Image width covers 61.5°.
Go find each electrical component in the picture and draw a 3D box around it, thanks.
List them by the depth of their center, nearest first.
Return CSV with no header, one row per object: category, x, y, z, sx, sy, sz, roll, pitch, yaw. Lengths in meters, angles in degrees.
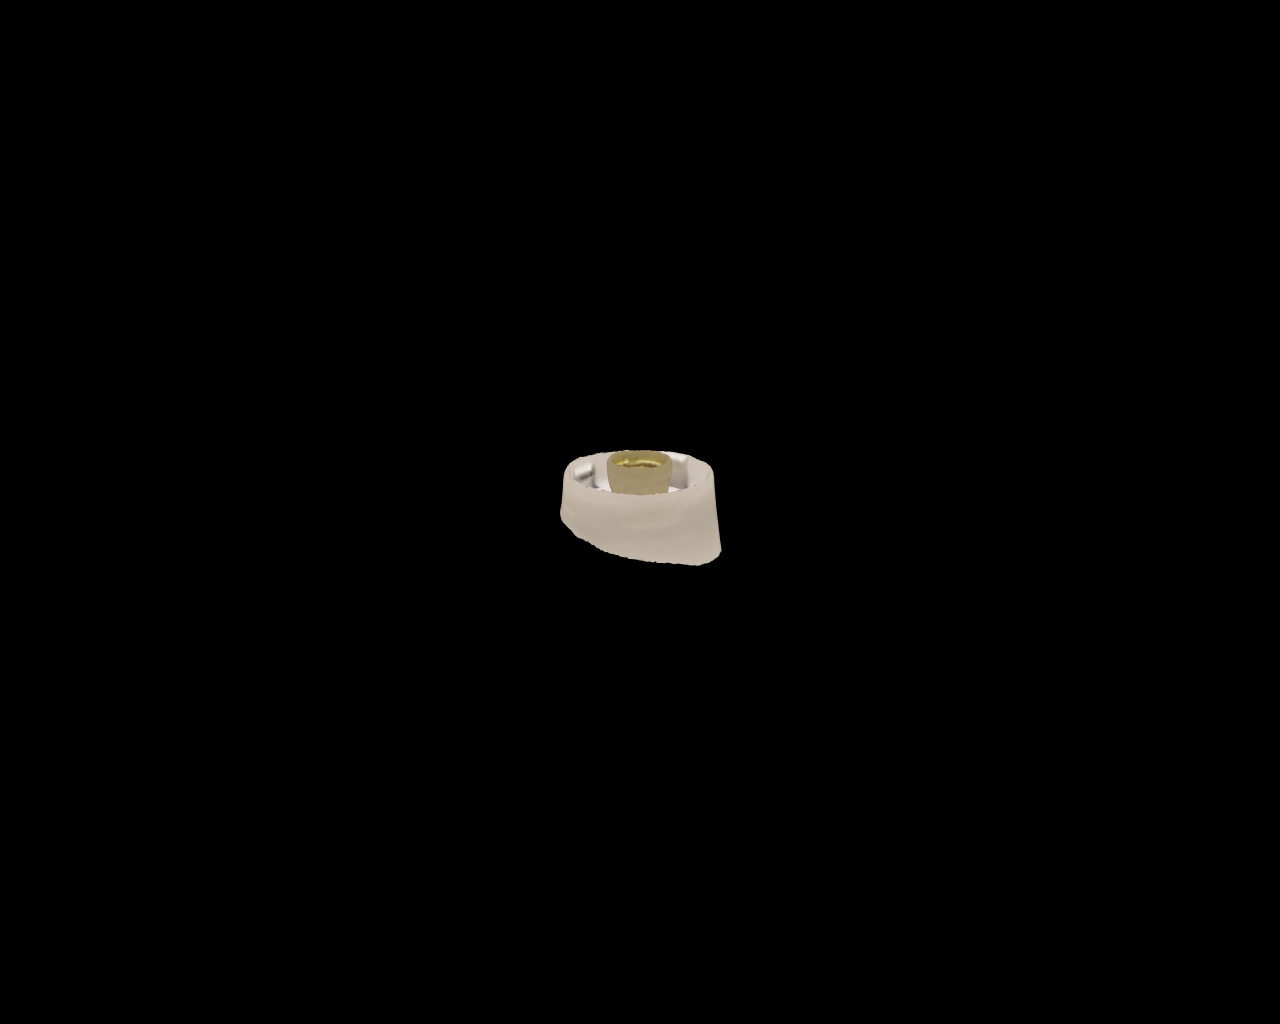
electrical component,0.001,-0.003,0.650,0.099,0.064,0.099,0,19,0
